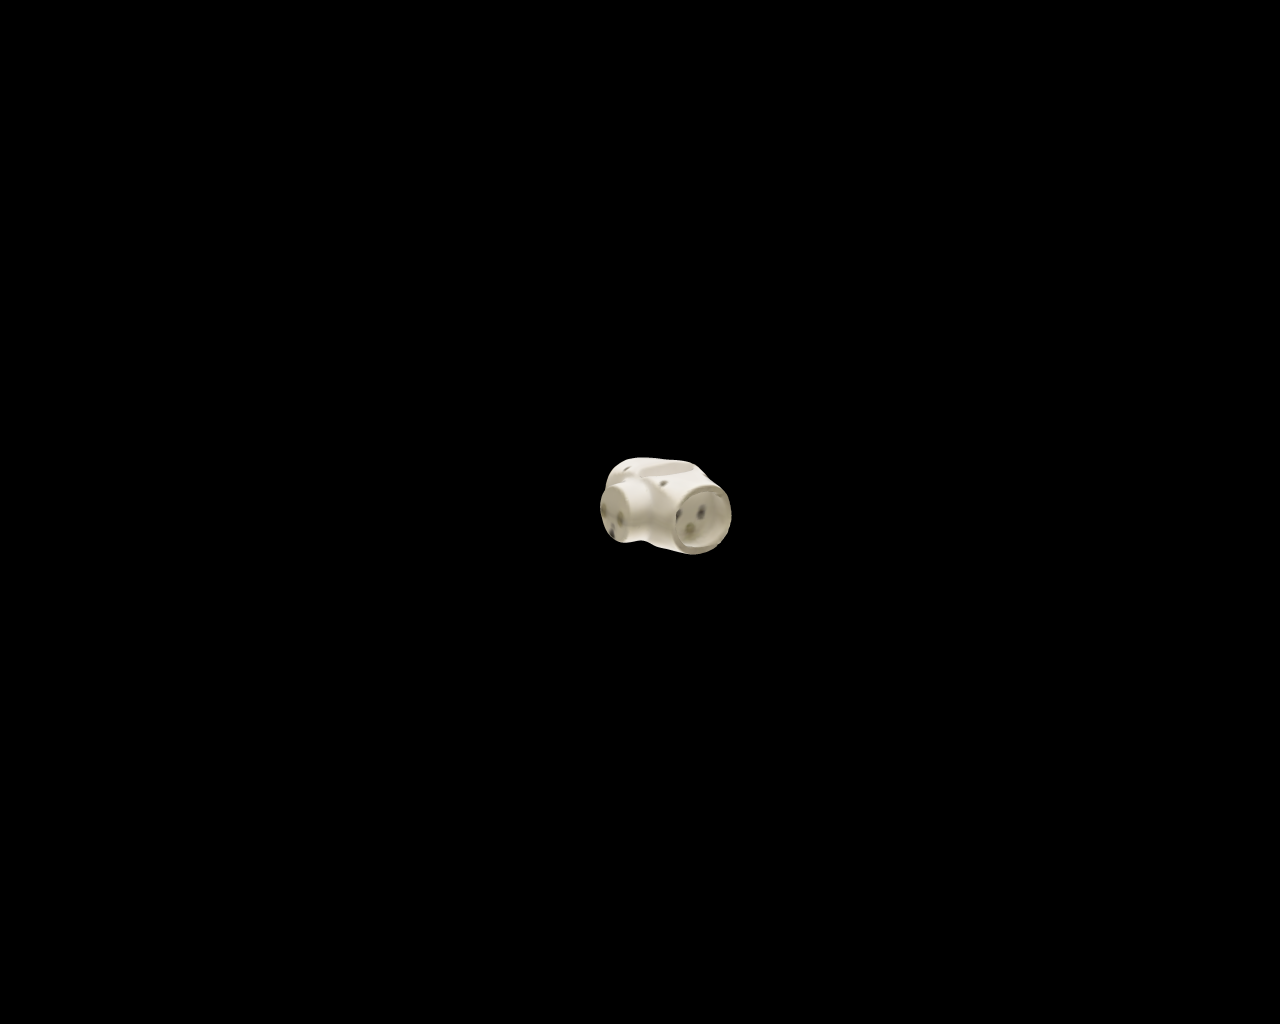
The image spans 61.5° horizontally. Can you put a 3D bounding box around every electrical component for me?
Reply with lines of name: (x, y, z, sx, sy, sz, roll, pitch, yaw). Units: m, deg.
electrical component: (0.001, -0.003, 0.650, 0.079, 0.043, 0.077, -11, 21, -30)
